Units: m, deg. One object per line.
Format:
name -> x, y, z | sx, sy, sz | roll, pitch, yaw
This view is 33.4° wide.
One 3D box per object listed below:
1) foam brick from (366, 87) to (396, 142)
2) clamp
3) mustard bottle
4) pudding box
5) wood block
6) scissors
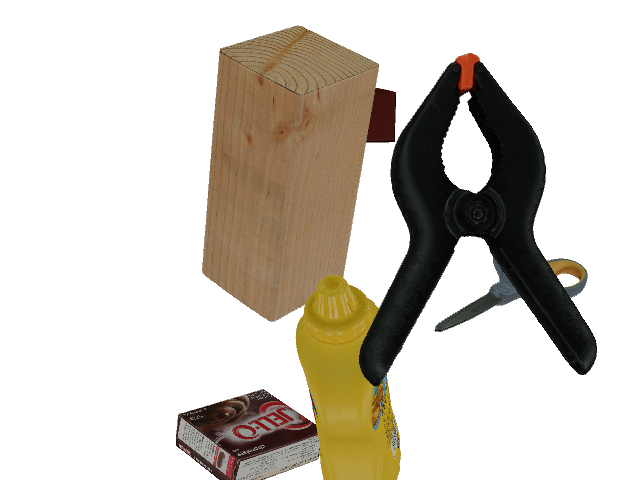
foam brick -> 0.031, -0.125, 1.067 | 0.078, 0.051, 0.053 | -3, 14, -20
clamp -> 0.067, -0.005, 0.543 | 0.120, 0.171, 0.039 | -11, -5, -11
mustard bottle -> 0.019, 0.094, 0.712 | 0.058, 0.096, 0.191 | -1, -45, 8
pudding box -> -0.067, 0.187, 1.011 | 0.113, 0.039, 0.090 | -12, 29, -44
wood block -> -0.029, -0.052, 0.853 | 0.090, 0.206, 0.090 | 33, 41, 32
scissors -> 0.153, 0.035, 0.951 | 0.201, 0.016, 0.096 | -9, 38, -33
